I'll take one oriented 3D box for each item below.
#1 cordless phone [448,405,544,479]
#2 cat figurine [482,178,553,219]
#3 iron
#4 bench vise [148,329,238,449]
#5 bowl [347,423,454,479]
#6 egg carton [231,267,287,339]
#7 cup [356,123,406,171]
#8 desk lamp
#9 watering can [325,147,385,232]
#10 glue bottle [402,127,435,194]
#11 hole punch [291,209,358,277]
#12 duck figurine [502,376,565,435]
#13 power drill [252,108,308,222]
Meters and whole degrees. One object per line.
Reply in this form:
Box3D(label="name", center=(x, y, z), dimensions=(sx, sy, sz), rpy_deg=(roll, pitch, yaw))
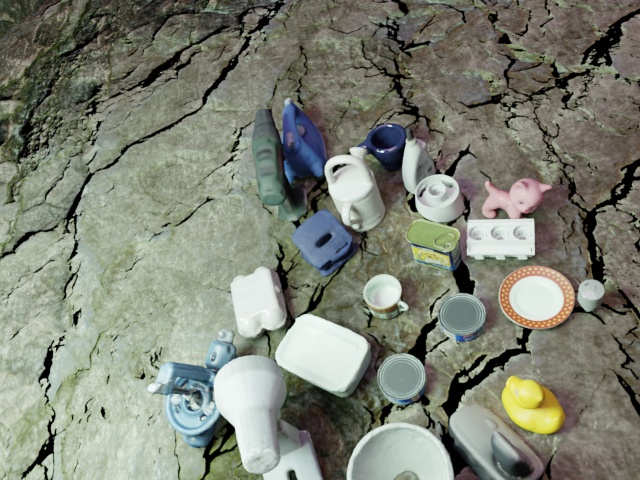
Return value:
Box3D(label="cordless phone", center=(0.257, 0.297, 0.853), dimensions=(0.094, 0.185, 0.147), rpy_deg=(-41, 53, -11))
Box3D(label="cat figurine", center=(0.384, -0.087, 1.124), dimensions=(0.127, 0.118, 0.067), rpy_deg=(19, 64, 29))
Box3D(label="iron", center=(-0.060, -0.262, 1.388), dimensions=(0.118, 0.142, 0.258), rpy_deg=(-15, 52, 9))
Box3D(label="bench vise", center=(-0.229, 0.248, 1.035), dimensions=(0.121, 0.220, 0.207), rpy_deg=(-6, 54, 15))
Box3D(label="bowl", center=(0.131, 0.382, 0.907), dimensions=(0.167, 0.075, 0.167), rpy_deg=(-9, 54, 13))
Box3D(label="egg carton", center=(-0.125, 0.128, 1.180), dimensions=(0.107, 0.070, 0.150), rpy_deg=(-22, 52, 3))
Box3D(label="cup", center=(0.145, -0.199, 1.301), dimensions=(0.117, 0.095, 0.091), rpy_deg=(-16, 52, 8))
Box3D(label="desk lamp", center=(-0.082, 0.318, 0.938), dimensions=(0.118, 0.214, 0.203), rpy_deg=(-25, 52, 1))
Box3D(label="watering can", center=(0.069, -0.118, 1.207), dimensions=(0.101, 0.194, 0.172), rpy_deg=(-17, 52, 8))
Box3D(label="glue bottle", center=(0.203, -0.177, 1.216), dimensions=(0.037, 0.173, 0.078), rpy_deg=(34, 72, 35))
Box3D(label="hole punch", center=(0.011, 0.004, 1.207), dimensions=(0.109, 0.091, 0.100), rpy_deg=(-40, 53, -11))
Box3D(label="duck figurine", center=(0.340, 0.257, 0.915), dimensions=(0.077, 0.086, 0.104), rpy_deg=(-44, 54, -14))
Box3D(label="power drill", center=(-0.094, -0.149, 1.277), dimensions=(0.075, 0.209, 0.229), rpy_deg=(-14, 53, 9))
